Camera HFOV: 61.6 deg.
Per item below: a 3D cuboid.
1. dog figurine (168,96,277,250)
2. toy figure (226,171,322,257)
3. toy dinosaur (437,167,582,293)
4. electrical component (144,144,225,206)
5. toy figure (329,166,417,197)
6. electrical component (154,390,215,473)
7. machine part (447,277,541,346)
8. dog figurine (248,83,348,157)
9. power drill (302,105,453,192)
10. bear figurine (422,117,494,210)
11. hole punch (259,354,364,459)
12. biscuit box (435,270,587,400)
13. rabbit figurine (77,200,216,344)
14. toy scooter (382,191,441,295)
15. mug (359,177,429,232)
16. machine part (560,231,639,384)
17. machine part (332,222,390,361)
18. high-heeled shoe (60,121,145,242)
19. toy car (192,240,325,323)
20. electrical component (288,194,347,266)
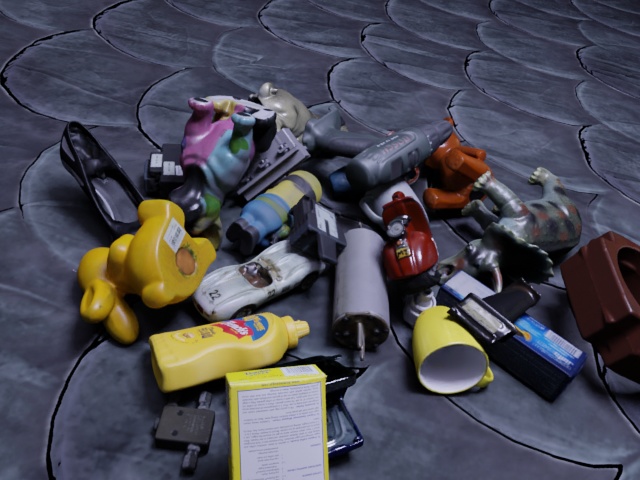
[{"bbox_3d":[-0.155,-0.100,0.809,0.109,0.219,0.191,23,21,9],"label":"dog figurine"},{"bbox_3d":[-0.064,-0.044,0.841,0.180,0.089,0.082,-39,101,-47],"label":"toy figure"},{"bbox_3d":[0.364,-0.022,0.903,0.405,0.131,0.192,-15,60,-33],"label":"toy dinosaur"},{"bbox_3d":[-0.226,-0.109,0.903,0.134,0.058,0.115,1,40,-12],"label":"electrical component"},{"bbox_3d":[0.095,-0.114,0.955,0.154,0.057,0.064,-14,47,-1],"label":"toy figure"},{"bbox_3d":[-0.150,0.207,0.591,0.063,0.021,0.094,7,42,-4],"label":"electrical component"},{"bbox_3d":[0.232,0.089,0.695,0.139,0.039,0.084,-21,44,-40],"label":"machine part"},{"bbox_3d":[-0.031,-0.226,1.000,0.190,0.172,0.121,-23,62,-24],"label":"dog figurine"},{"bbox_3d":[0.089,-0.168,0.927,0.208,0.085,0.232,28,48,28],"label":"power drill"},{"bbox_3d":[0.229,-0.147,0.991,0.132,0.120,0.196,6,40,-33],"label":"bear figurine"},{"bbox_3d":[-0.020,0.188,0.604,0.142,0.092,0.116,-14,9,-19],"label":"hole punch"},{"bbox_3d":[0.254,0.128,0.741,0.203,0.062,0.059,37,46,26],"label":"biscuit box"},{"bbox_3d":[-0.240,0.048,0.689,0.173,0.121,0.162,-6,56,23],"label":"rabbit figurine"},{"bbox_3d":[0.127,-0.003,0.775,0.075,0.135,0.184,-18,4,18],"label":"toy scooter"},{"bbox_3d":[0.125,-0.046,0.891,0.109,0.080,0.107,-3,46,-41],"label":"mug"},{"bbox_3d":[0.446,0.101,0.752,0.201,0.087,0.201,26,43,-19],"label":"machine part"},{"bbox_3d":[0.058,0.065,0.758,0.079,0.079,0.243,8,40,-4],"label":"machine part"},{"bbox_3d":[-0.288,-0.068,0.776,0.249,0.145,0.086,32,46,25],"label":"high-heeled shoe"},{"bbox_3d":[-0.081,0.054,0.752,0.202,0.056,0.074,-25,53,-34],"label":"toy car"},{"bbox_3d":[-0.002,-0.002,0.768,0.074,0.048,0.119,24,39,-31],"label":"electrical component"}]
